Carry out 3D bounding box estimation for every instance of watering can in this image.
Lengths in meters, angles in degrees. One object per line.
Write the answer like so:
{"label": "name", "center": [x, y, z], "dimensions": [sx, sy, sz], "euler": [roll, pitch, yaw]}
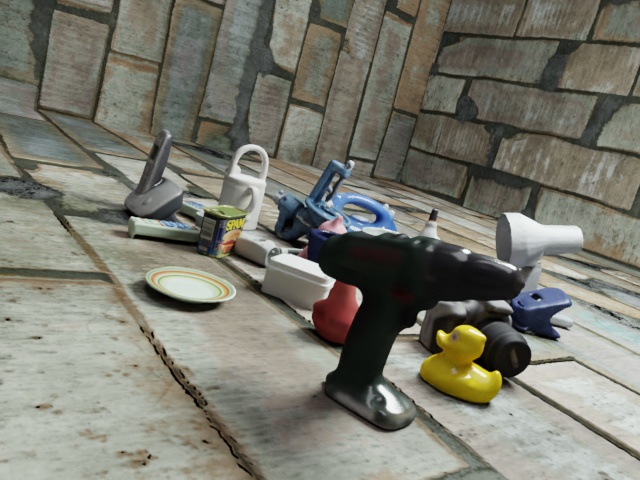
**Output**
{"label": "watering can", "center": [-0.182, -0.130, 1.338], "dimensions": [0.172, 0.194, 0.101], "euler": [24, 15, 35]}

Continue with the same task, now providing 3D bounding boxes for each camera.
{"label": "camera", "center": [0.245, 0.139, 0.864], "dimensions": [0.143, 0.101, 0.136], "euler": [11, 12, -17]}

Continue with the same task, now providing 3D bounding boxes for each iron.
{"label": "iron", "center": [0.106, -0.050, 1.461], "dimensions": [0.259, 0.141, 0.118], "euler": [12, 12, -17]}

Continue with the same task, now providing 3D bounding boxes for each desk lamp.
{"label": "desk lamp", "center": [0.465, 0.057, 1.241], "dimensions": [0.203, 0.213, 0.118], "euler": [15, 12, -3]}

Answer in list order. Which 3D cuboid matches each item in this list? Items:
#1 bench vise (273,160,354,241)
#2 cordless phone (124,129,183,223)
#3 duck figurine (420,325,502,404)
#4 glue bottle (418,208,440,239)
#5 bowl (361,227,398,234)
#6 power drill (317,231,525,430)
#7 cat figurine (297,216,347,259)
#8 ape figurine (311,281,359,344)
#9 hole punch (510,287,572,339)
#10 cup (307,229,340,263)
{"label": "bench vise", "center": [-0.012, -0.090, 1.307], "dimensions": [0.207, 0.220, 0.121], "euler": [16, 12, 5]}
{"label": "cordless phone", "center": [-0.330, -0.131, 1.178], "dimensions": [0.094, 0.185, 0.147], "euler": [5, 15, -40]}
{"label": "duck figurine", "center": [0.191, 0.157, 0.751], "dimensions": [0.104, 0.086, 0.078], "euler": [20, 13, 23]}
{"label": "glue bottle", "center": [0.225, 0.016, 1.231], "dimensions": [0.078, 0.173, 0.037], "euler": [16, 12, 5]}
{"label": "bowl", "center": [0.168, 0.028, 1.342], "dimensions": [0.167, 0.075, 0.167], "euler": [15, 12, -3]}
{"label": "power drill", "center": [0.086, 0.090, 0.627], "dimensions": [0.228, 0.208, 0.076], "euler": [23, 14, 33]}
{"label": "cat figurine", "center": [0.011, 0.004, 1.150], "dimensions": [0.067, 0.118, 0.128], "euler": [21, 13, 27]}
{"label": "ape figurine", "center": [0.030, 0.095, 0.816], "dimensions": [0.077, 0.092, 0.076], "euler": [16, 12, 4]}
{"label": "hole punch", "center": [0.433, 0.135, 1.142], "dimensions": [0.101, 0.091, 0.108], "euler": [15, 12, -2]}
{"label": "cup", "center": [0.014, 0.039, 1.048], "dimensions": [0.091, 0.095, 0.118], "euler": [15, 12, -2]}
